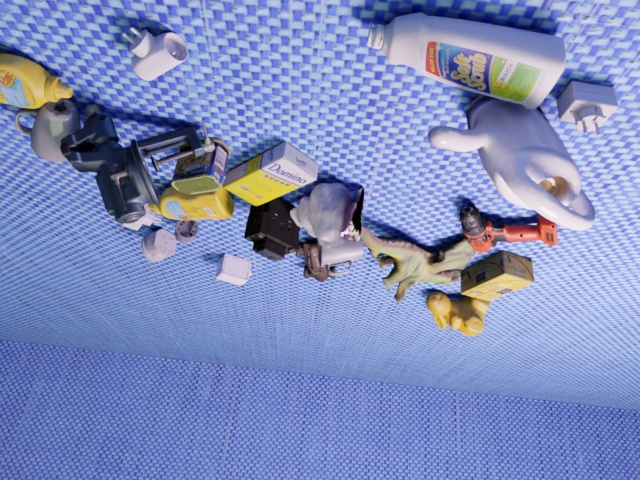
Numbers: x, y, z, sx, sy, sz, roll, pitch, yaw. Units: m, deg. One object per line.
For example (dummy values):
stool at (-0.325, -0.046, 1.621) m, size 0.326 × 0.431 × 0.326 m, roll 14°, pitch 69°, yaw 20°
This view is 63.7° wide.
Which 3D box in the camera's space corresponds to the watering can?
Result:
watering can at (0.266, -0.132, 0.730) m, size 0.345 × 0.230 × 0.102 m, roll 23°, pitch 130°, yaw -28°

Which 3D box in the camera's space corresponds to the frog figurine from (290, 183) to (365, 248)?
frog figurine at (0.003, -0.054, 1.065) m, size 0.159 × 0.125 × 0.134 m, roll 6°, pitch 121°, yaw 20°

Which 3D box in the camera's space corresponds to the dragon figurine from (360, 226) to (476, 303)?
dragon figurine at (0.250, 0.035, 1.238) m, size 0.242 × 0.125 × 0.403 m, roll -20°, pitch 149°, yaw 11°
